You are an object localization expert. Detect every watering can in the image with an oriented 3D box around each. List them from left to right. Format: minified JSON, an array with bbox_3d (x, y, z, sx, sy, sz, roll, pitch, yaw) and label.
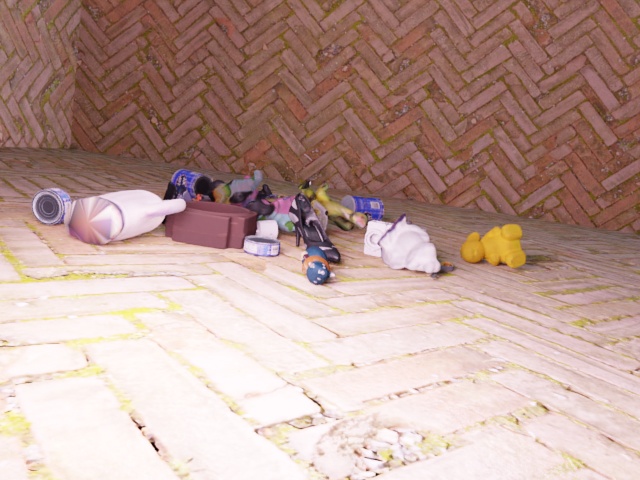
[{"bbox_3d":[-0.472,-0.052,1.159,0.346,0.103,0.226,-6,9,24],"label":"watering can"}]

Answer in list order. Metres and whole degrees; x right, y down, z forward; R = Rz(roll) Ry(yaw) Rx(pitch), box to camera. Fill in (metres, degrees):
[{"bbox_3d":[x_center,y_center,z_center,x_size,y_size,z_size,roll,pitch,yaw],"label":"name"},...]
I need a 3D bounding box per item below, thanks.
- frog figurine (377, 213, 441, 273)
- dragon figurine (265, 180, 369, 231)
[{"bbox_3d":[0.230,0.030,1.266,0.161,0.120,0.139,39,46,22],"label":"frog figurine"},{"bbox_3d":[0.005,-0.085,1.679,0.240,0.123,0.411,36,-15,-31],"label":"dragon figurine"}]
